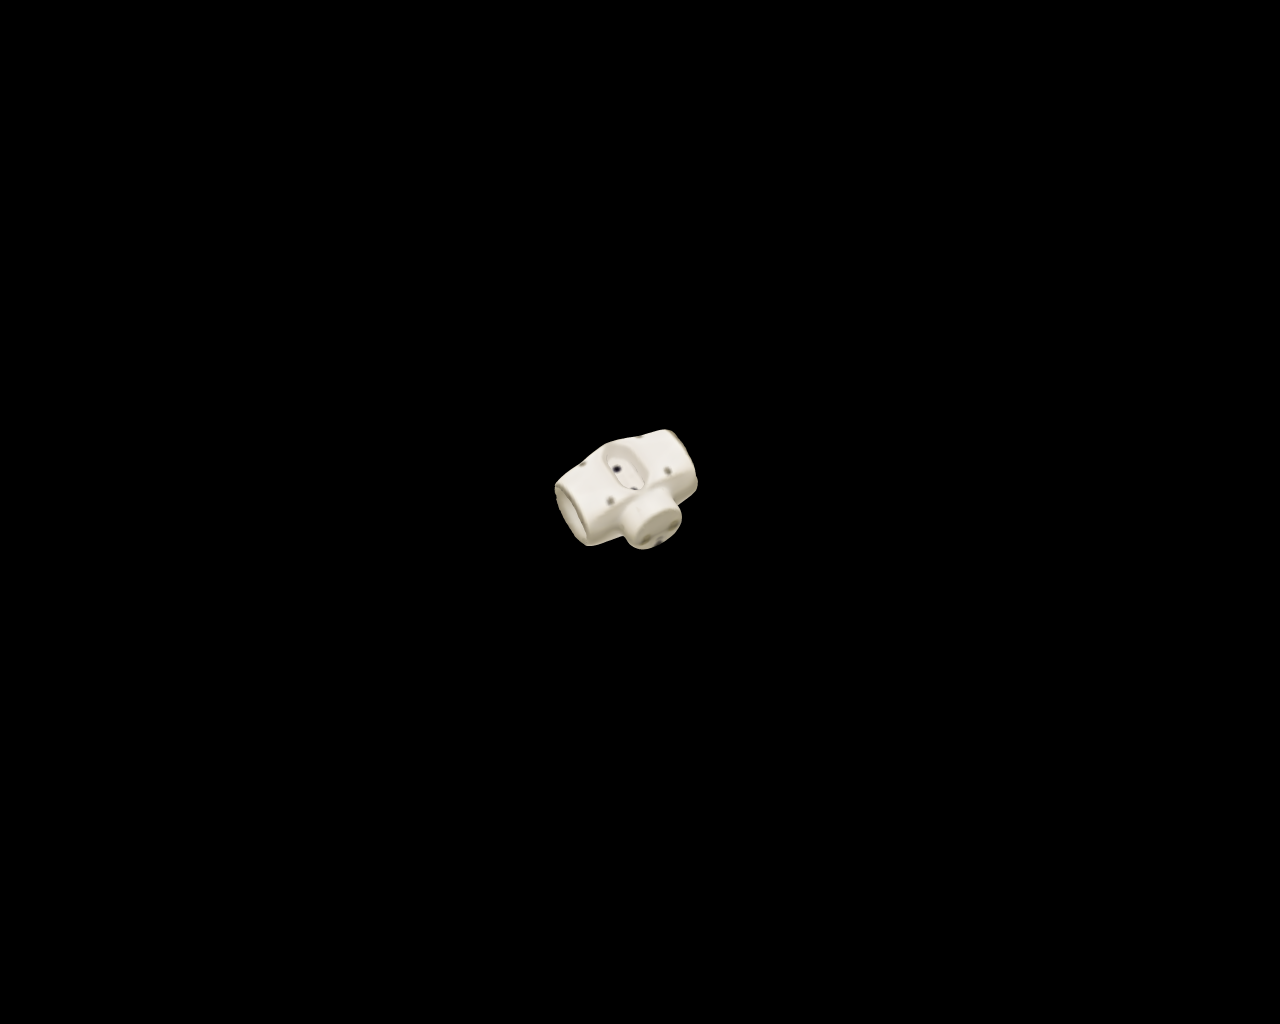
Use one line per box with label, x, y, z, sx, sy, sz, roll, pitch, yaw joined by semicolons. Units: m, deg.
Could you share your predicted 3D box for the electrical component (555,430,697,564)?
electrical component;0.001;-0.003;0.650;0.077;0.079;0.043;-26;-30;-16
